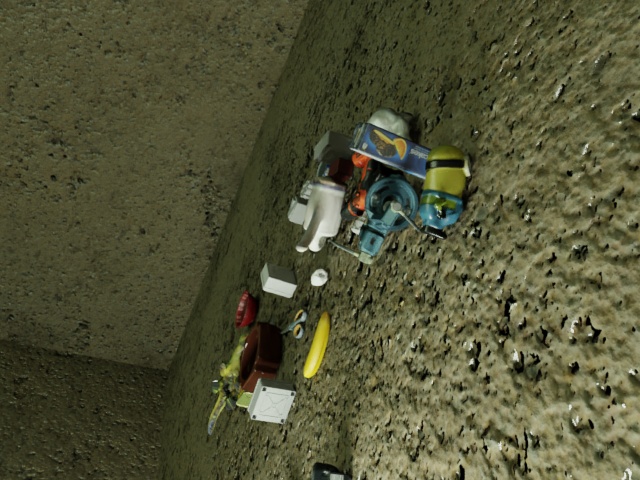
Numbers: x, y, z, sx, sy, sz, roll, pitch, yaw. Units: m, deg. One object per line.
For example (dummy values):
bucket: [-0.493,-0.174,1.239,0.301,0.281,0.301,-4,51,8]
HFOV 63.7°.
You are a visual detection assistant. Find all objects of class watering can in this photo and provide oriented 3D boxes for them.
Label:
watering can: [0.004,-0.073,1.453,0.349,0.104,0.223,-22,-55,-79]

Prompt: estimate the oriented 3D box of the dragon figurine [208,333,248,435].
dragon figurine: [-0.360,0.553,2.081,0.246,0.122,0.405,-78,12,-74]

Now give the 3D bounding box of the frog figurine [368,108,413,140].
frog figurine: [0.165,-0.244,1.271,0.135,0.121,0.163,-28,33,38]
